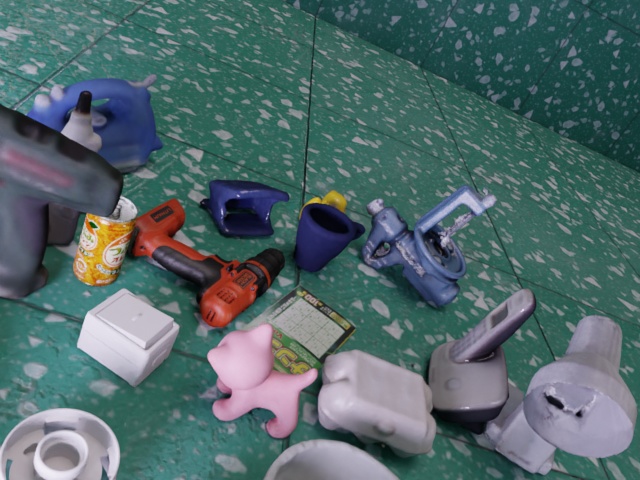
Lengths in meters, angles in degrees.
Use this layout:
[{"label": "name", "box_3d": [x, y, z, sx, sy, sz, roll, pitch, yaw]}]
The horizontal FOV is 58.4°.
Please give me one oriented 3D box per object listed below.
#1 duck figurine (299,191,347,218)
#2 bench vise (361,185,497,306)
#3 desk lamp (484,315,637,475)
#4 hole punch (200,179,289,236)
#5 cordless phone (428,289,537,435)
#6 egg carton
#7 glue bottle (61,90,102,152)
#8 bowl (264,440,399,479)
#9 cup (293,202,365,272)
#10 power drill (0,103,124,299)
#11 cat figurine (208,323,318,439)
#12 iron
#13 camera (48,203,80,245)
[{"label": "duck figurine", "box_3d": [0.013, -0.047, 0.998, 0.078, 0.086, 0.104, 5, 38, -34]}, {"label": "bench vise", "box_3d": [0.177, -0.015, 0.955, 0.207, 0.219, 0.121, 27, 30, -4]}, {"label": "desk lamp", "box_3d": [0.310, 0.205, 0.742, 0.118, 0.213, 0.204, 34, 31, 9]}, {"label": "hole punch", "box_3d": [-0.120, -0.067, 0.913, 0.109, 0.091, 0.101, -1, 41, -40]}, {"label": "cordless phone", "box_3d": [0.227, 0.156, 0.775, 0.094, 0.185, 0.147, 26, 30, -5]}, {"label": "egg carton", "box_3d": [0.069, 0.199, 0.694, 0.150, 0.069, 0.107, 23, 31, -10]}, {"label": "glue bottle", "box_3d": [-0.317, -0.115, 0.740, 0.078, 0.173, 0.037, 9, 36, -30]}, {"label": "bowl", "box_3d": [0.010, 0.275, 0.526, 0.168, 0.074, 0.167, 21, 31, -13]}, {"label": "cup", "box_3d": [0.008, 0.003, 0.910, 0.118, 0.095, 0.091, 5, 38, -34]}, {"label": "power drill", "box_3d": [-0.332, -0.044, 0.587, 0.230, 0.208, 0.075, 15, 33, -23]}, {"label": "cat figurine", "box_3d": [-0.065, 0.143, 0.619, 0.128, 0.117, 0.067, 20, 31, -15]}, {"label": "iron", "box_3d": [-0.345, -0.177, 0.841, 0.118, 0.141, 0.259, 39, 32, 16]}, {"label": "camera", "box_3d": [-0.375, -0.072, 0.700, 0.144, 0.100, 0.136, 4, 38, -36]}]
